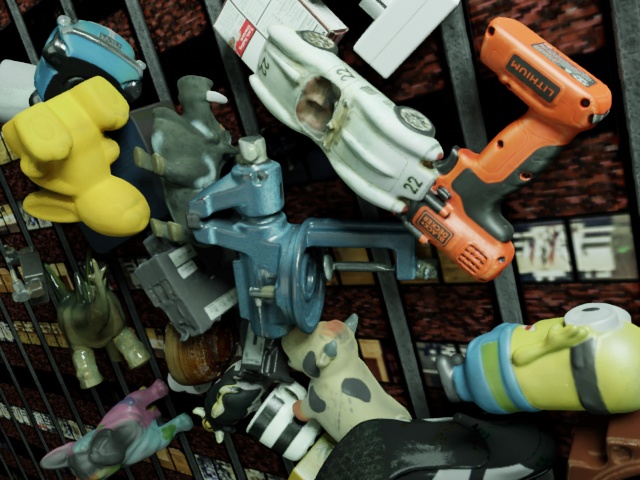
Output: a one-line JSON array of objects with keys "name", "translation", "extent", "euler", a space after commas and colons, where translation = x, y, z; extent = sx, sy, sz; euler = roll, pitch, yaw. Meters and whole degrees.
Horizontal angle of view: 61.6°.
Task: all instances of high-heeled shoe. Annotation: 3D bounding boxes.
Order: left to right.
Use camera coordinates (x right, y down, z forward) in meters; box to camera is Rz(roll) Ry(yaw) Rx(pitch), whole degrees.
[{"name": "high-heeled shoe", "translation": [0.110, 0.237, 0.549], "extent": [0.145, 0.086, 0.249], "euler": [33, 125, -29]}]

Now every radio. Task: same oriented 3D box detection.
[{"name": "radio", "translation": [-0.251, -0.073, 0.712], "extent": [0.230, 0.073, 0.131], "euler": [-22, 98, 42]}]

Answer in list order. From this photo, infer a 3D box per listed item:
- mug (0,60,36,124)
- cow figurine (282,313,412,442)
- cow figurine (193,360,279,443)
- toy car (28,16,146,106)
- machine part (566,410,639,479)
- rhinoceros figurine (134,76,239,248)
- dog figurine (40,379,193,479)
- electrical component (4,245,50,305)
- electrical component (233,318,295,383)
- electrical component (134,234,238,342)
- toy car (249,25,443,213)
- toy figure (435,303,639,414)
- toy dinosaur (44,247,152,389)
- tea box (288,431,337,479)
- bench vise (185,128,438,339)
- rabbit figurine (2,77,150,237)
[{"name": "mug", "translation": [-0.366, -0.193, 0.726], "extent": [0.107, 0.110, 0.080], "euler": [9, 121, -17]}, {"name": "cow figurine", "translation": [0.030, 0.169, 0.611], "extent": [0.195, 0.085, 0.127], "euler": [48, 129, 4]}, {"name": "cow figurine", "translation": [-0.126, 0.228, 0.744], "extent": [0.068, 0.098, 0.167], "euler": [41, 127, 9]}, {"name": "toy car", "translation": [-0.277, -0.203, 0.650], "extent": [0.109, 0.103, 0.162], "euler": [26, 140, -30]}, {"name": "machine part", "translation": [0.313, 0.231, 0.433], "extent": [0.202, 0.087, 0.200], "euler": [0, 110, 35]}, {"name": "rhinoceros figurine", "translation": [-0.140, -0.084, 0.595], "extent": [0.073, 0.112, 0.190], "euler": [10, 106, 55]}, {"name": "dog figurine", "translation": [-0.333, 0.327, 0.864], "extent": [0.191, 0.219, 0.108], "euler": [-36, 85, 40]}, {"name": "electrical component", "translation": [-0.423, 0.051, 0.774], "extent": [0.102, 0.045, 0.078], "euler": [57, 145, 33]}, {"name": "electrical component", "translation": [-0.063, 0.115, 0.670], "extent": [0.075, 0.047, 0.119], "euler": [-13, 61, 41]}, {"name": "electrical component", "translation": [-0.157, 0.042, 0.667], "extent": [0.058, 0.115, 0.134], "euler": [-28, 93, 37]}, {"name": "toy car", "translation": [0.018, -0.105, 0.451], "extent": [0.202, 0.056, 0.073], "euler": [46, 131, 21]}, {"name": "toy figure", "translation": [0.193, 0.111, 0.467], "extent": [0.180, 0.082, 0.089], "euler": [-28, 91, 39]}, {"name": "toy dinosaur", "translation": [-0.347, 0.116, 0.811], "extent": [0.472, 0.105, 0.198], "euler": [-17, 97, 57]}, {"name": "tea box", "translation": [0.008, 0.329, 0.690], "extent": [0.098, 0.068, 0.169], "euler": [36, 142, 18]}, {"name": "bench vise", "translation": [-0.004, 0.002, 0.542], "extent": [0.241, 0.129, 0.223], "euler": [2, 104, 14]}, {"name": "rabbit figurine", "translation": [-0.272, -0.070, 0.607], "extent": [0.162, 0.122, 0.173], "euler": [-20, 117, 33]}]
